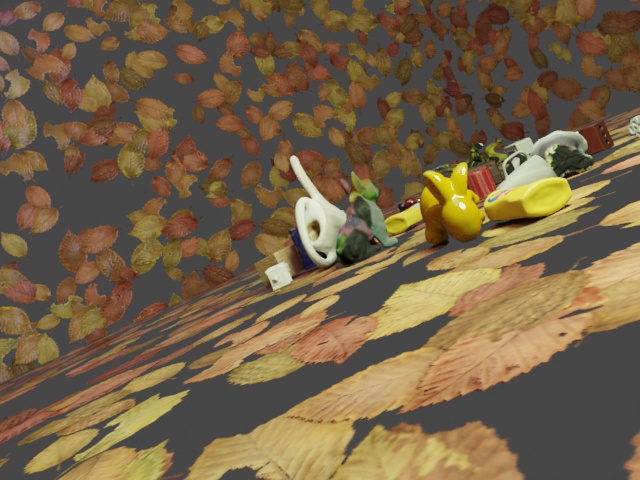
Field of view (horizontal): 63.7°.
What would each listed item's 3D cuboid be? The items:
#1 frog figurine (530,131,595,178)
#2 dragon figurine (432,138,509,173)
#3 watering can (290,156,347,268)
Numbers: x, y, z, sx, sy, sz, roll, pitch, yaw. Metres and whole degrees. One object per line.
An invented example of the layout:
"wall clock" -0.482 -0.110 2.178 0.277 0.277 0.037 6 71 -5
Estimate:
"frog figurine" 0.560 -0.204 1.235 0.136 0.122 0.162 -43 8 17
"dragon figurine" 0.676 -0.303 2.194 0.409 0.124 0.239 -15 -26 15
"watering can" 0.005 -0.077 1.526 0.103 0.354 0.223 -26 -28 32
